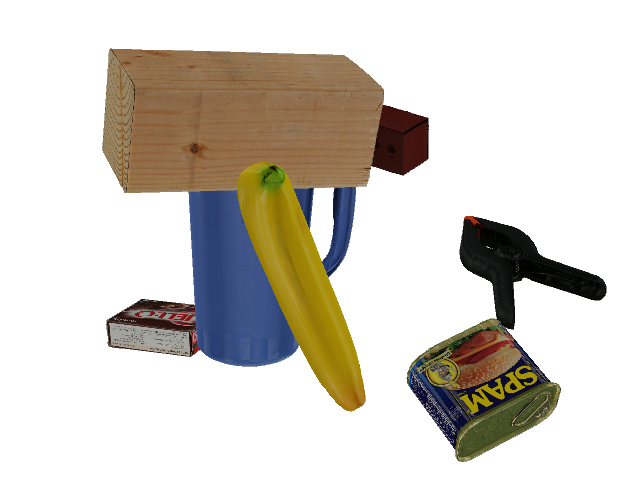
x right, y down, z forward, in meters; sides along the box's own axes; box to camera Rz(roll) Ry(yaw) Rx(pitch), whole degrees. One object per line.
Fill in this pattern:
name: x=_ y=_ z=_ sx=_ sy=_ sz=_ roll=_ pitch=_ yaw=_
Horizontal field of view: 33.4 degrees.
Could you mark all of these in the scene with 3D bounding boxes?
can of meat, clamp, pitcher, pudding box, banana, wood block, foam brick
can of meat: x=0.135 y=0.123 z=0.899 sx=0.102 sy=0.057 sz=0.084 roll=-23 pitch=52 yaw=-18
clamp: x=0.205 y=0.025 z=1.082 sx=0.120 sy=0.039 sz=0.171 roll=-5 pitch=36 yaw=-17
pitcher: x=-0.060 y=0.000 z=1.076 sx=0.144 sy=0.243 sz=0.149 roll=-9 pitch=21 yaw=-30
pudding box: x=-0.186 y=0.104 z=1.279 sx=0.114 sy=0.039 sz=0.090 roll=3 pitch=14 yaw=18
banana: x=-0.015 y=0.022 z=0.665 sx=0.037 sy=0.198 sz=0.069 roll=-20 pitch=36 yaw=2
wood block: x=-0.064 y=-0.098 z=0.870 sx=0.205 sy=0.091 sz=0.090 roll=-3 pitch=29 yaw=-23
foam brick: x=0.075 y=-0.114 z=1.186 sx=0.078 sy=0.053 sz=0.051 roll=20 pitch=37 yaw=35
